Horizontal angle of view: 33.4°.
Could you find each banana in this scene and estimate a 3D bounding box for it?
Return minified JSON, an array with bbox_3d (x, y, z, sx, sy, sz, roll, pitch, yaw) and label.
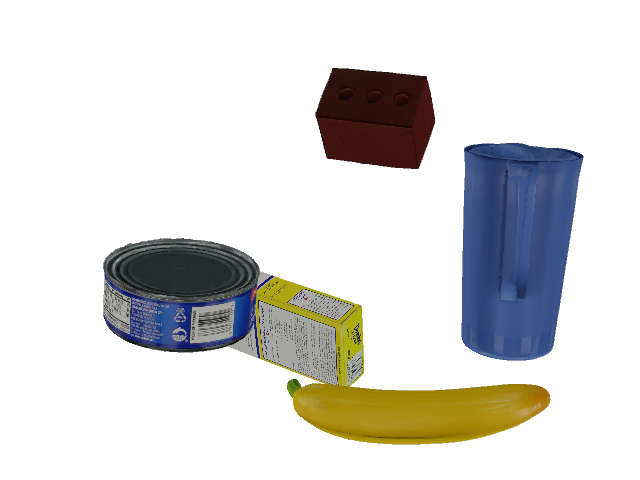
[{"bbox_3d":[0.062,0.118,0.764,0.198,0.037,0.069,2,28,15],"label":"banana"}]

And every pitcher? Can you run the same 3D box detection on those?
[{"bbox_3d":[0.222,0.012,1.226,0.149,0.243,0.145,-6,15,-33],"label":"pitcher"}]

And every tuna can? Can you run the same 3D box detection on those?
[{"bbox_3d":[-0.077,0.029,0.592,0.086,0.034,0.086,5,20,-2],"label":"tuna can"}]

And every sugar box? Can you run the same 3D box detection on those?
[{"bbox_3d":[-0.038,0.090,1.150,0.176,0.093,0.048,20,38,31],"label":"sugar box"}]

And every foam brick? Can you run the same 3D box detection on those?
[{"bbox_3d":[0.043,-0.094,0.820,0.078,0.053,0.051,8,-35,17],"label":"foam brick"}]
